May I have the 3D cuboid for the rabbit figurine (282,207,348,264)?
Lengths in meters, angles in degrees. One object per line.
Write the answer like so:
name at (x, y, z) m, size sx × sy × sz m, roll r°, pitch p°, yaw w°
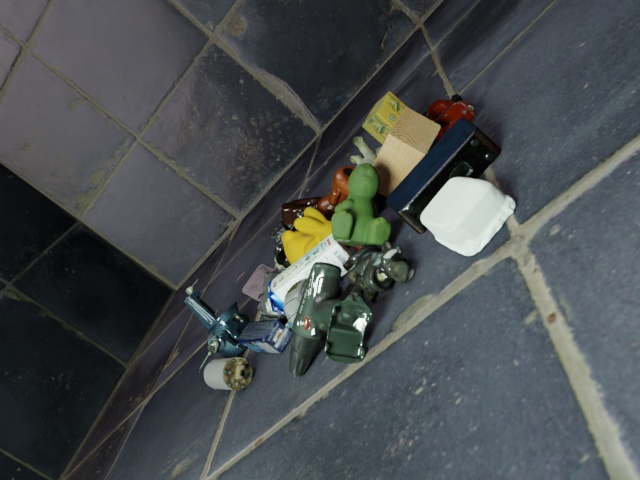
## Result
rabbit figurine at (-0.003, -0.004, 1.380) m, size 0.173 × 0.162 × 0.122 m, roll -19°, pitch 17°, yaw 32°

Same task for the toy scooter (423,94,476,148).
toy scooter at (0.301, -0.284, 1.245) m, size 0.135 × 0.075 × 0.184 m, roll -43°, pitch 21°, yaw 36°

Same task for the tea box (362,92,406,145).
tea box at (0.200, -0.272, 1.336) m, size 0.068 × 0.169 × 0.098 m, roll -33°, pitch 24°, yaw 52°

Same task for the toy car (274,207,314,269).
toy car at (-0.061, 0.000, 1.493) m, size 0.201 × 0.056 × 0.074 m, roll -58°, pitch 44°, yaw 14°

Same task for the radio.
radio at (0.237, -0.125, 1.054) m, size 0.229 × 0.073 × 0.131 m, roll -49°, pitch 15°, yaw 12°

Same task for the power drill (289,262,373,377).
power drill at (0.011, 0.160, 0.969) m, size 0.207 × 0.086 × 0.232 m, roll -172°, pitch 96°, yaw -74°

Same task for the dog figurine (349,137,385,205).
dog figurine at (0.160, -0.162, 1.371) m, size 0.121 × 0.172 × 0.190 m, roll 78°, pitch -176°, yaw -58°

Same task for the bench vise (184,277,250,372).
bench vise at (-0.299, 0.228, 1.512) m, size 0.129 × 0.240 × 0.223 m, roll -46°, pitch -2°, yaw 30°

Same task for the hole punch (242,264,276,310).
hole punch at (-0.143, 0.145, 1.547) m, size 0.116 × 0.092 × 0.142 m, roll 22°, pitch 67°, yaw 44°

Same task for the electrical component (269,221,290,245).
electrical component at (-0.096, 0.001, 1.668) m, size 0.058 × 0.115 × 0.134 m, roll -46°, pitch 14°, yaw 2°

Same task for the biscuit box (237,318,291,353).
biscuit box at (-0.136, 0.235, 1.311) m, size 0.063 × 0.059 × 0.203 m, roll -58°, pitch 16°, yaw -22°

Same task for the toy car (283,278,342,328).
toy car at (-0.022, 0.134, 1.136) m, size 0.109 × 0.103 × 0.162 m, roll -38°, pitch 20°, yaw 37°

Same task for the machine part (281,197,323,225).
machine part at (-0.038, -0.093, 1.664) m, size 0.179 × 0.056 × 0.179 m, roll -8°, pitch 15°, yaw 2°

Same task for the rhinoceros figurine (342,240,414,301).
rhinoceros figurine at (0.111, 0.053, 1.006) m, size 0.112 × 0.073 × 0.190 m, roll -41°, pitch 12°, yaw -4°

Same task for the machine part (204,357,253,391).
machine part at (-0.229, 0.330, 1.325) m, size 0.243 × 0.079 × 0.079 m, roll -26°, pitch 28°, yaw 59°

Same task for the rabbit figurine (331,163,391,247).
rabbit figurine at (0.094, -0.073, 1.140) m, size 0.159 × 0.121 × 0.170 m, roll 64°, pitch -145°, yaw -83°

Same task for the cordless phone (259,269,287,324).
cordless phone at (-0.105, 0.158, 1.396) m, size 0.184 × 0.089 × 0.146 m, roll 104°, pitch 174°, yaw -73°

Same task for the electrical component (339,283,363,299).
electrical component at (0.057, 0.120, 1.088) m, size 0.063 × 0.021 × 0.094 m, roll -53°, pitch 15°, yaw -6°

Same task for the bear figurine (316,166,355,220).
bear figurine at (0.065, -0.105, 1.494) m, size 0.120 × 0.132 × 0.195 m, roll -46°, pitch -15°, yaw -48°
